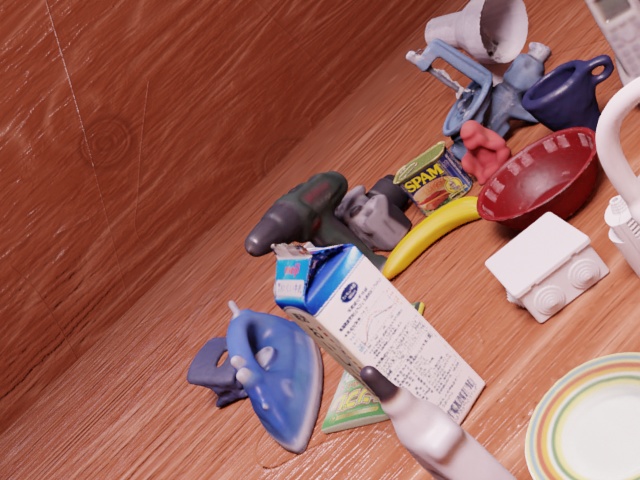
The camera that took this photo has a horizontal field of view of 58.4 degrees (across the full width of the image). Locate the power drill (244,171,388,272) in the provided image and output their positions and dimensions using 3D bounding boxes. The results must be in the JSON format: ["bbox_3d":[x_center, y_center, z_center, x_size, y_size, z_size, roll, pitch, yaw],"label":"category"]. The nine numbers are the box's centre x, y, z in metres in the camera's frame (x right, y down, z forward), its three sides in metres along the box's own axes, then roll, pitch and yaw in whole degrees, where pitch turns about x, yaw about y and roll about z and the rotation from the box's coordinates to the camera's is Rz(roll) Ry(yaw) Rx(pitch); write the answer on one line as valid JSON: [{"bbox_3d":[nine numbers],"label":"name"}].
[{"bbox_3d":[0.008,0.003,0.889,0.075,0.209,0.230,-27,23,44],"label":"power drill"}]

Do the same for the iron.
[{"bbox_3d":[-0.080,0.174,0.795,0.118,0.141,0.258,-42,16,5],"label":"iron"}]

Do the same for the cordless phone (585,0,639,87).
[{"bbox_3d":[0.399,-0.265,0.665,0.147,0.185,0.094,-26,24,46],"label":"cordless phone"}]

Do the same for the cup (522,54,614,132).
[{"bbox_3d":[0.342,-0.181,0.755,0.117,0.095,0.092,-30,21,40],"label":"cup"}]

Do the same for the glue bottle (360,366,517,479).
[{"bbox_3d":[0.087,0.147,0.406,0.037,0.173,0.078,-49,17,-17],"label":"glue bottle"}]

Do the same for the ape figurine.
[{"bbox_3d":[0.250,-0.145,0.889,0.076,0.092,0.077,-53,19,-28],"label":"ape figurine"}]

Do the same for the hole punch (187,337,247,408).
[{"bbox_3d":[-0.154,0.211,0.970,0.101,0.091,0.109,-31,20,36],"label":"hole punch"}]

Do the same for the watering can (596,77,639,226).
[{"bbox_3d":[0.266,-0.030,0.382,0.101,0.194,0.173,-39,17,15],"label":"watering can"}]

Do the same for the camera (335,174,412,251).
[{"bbox_3d":[0.101,-0.059,1.016,0.137,0.101,0.143,-48,17,-15],"label":"camera"}]

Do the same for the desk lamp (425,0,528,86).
[{"bbox_3d":[0.292,-0.325,1.020,0.118,0.214,0.202,-48,17,-15],"label":"desk lamp"}]

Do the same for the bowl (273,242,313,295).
[{"bbox_3d":[0.000,0.058,1.011,0.167,0.075,0.167,-39,17,15],"label":"bowl"}]

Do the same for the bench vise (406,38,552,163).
[{"bbox_3d":[0.256,-0.259,0.929,0.207,0.220,0.121,-43,17,4],"label":"bench vise"}]
